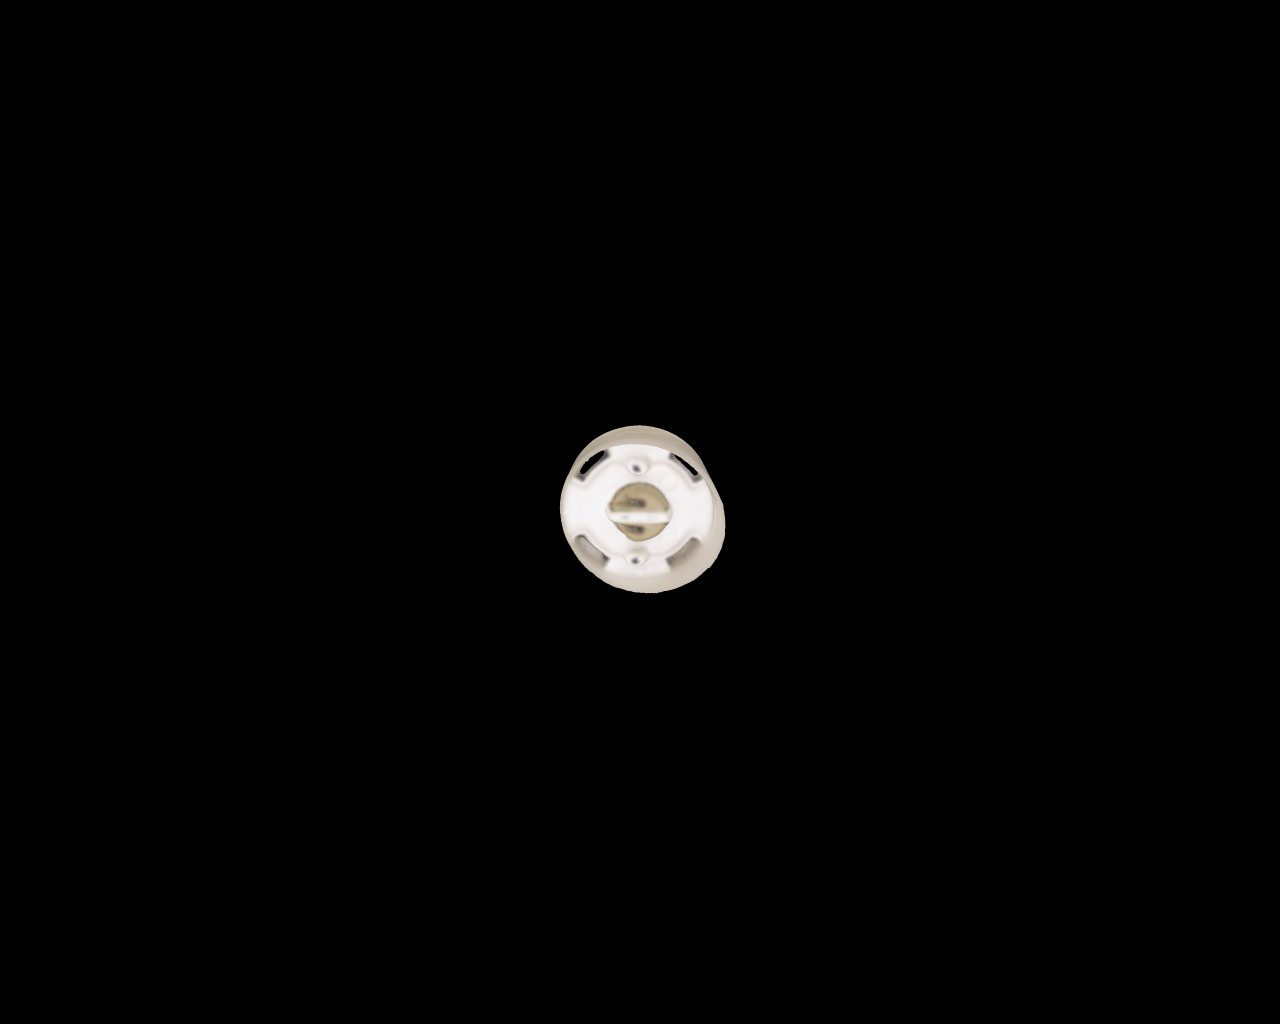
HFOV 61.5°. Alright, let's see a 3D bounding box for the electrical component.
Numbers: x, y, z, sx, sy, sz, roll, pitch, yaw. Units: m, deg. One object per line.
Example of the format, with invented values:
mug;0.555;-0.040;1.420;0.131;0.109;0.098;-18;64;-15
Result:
electrical component;0.001;-0.003;0.650;0.099;0.099;0.064;0;23;0
